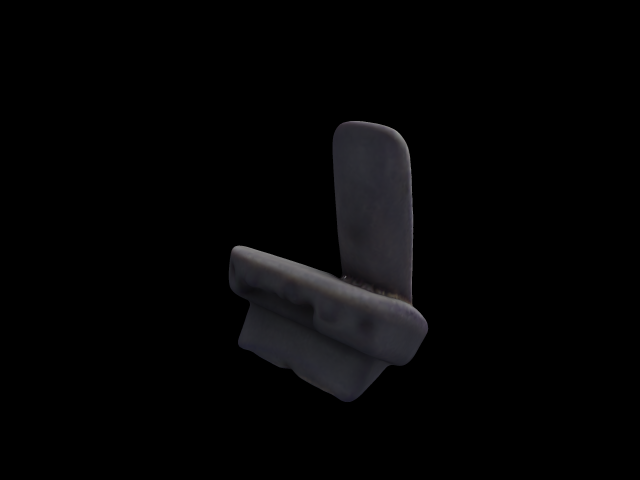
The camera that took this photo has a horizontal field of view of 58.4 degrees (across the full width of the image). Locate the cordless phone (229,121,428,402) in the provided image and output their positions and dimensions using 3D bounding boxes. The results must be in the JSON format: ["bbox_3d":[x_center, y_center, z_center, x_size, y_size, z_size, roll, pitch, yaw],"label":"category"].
[{"bbox_3d":[0.004,0.001,0.400,0.147,0.185,0.094,15,31,28],"label":"cordless phone"}]
